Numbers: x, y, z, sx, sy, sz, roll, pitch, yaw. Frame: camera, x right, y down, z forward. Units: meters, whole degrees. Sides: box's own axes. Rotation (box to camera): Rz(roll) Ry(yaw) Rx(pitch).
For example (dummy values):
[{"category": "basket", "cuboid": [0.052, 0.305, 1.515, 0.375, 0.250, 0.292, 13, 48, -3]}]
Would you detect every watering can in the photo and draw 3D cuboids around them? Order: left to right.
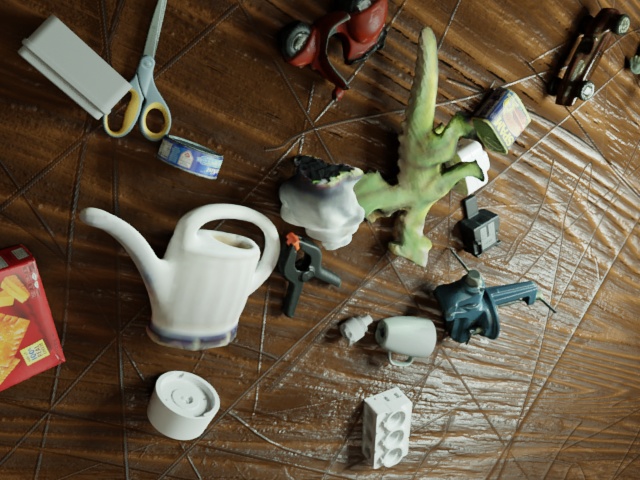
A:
[{"category": "watering can", "cuboid": [-0.193, 0.051, 0.738, 0.347, 0.105, 0.222, 3, 108, -51]}]

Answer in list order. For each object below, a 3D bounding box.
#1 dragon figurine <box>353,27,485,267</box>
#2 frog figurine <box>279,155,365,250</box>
[{"category": "dragon figurine", "cuboid": [0.139, -0.124, 0.886, 0.243, 0.124, 0.402, -30, 121, -7]}, {"category": "frog figurine", "cuboid": [0.003, -0.042, 0.830, 0.137, 0.125, 0.156, 4, 122, 4]}]
